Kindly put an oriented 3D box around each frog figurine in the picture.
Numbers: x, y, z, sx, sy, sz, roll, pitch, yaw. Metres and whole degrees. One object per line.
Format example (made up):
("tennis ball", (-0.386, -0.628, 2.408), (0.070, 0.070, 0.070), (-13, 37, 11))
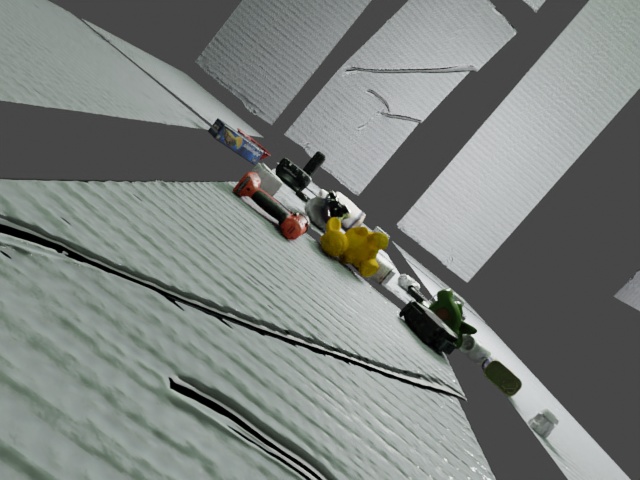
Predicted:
("frog figurine", (0.005, -0.083, 1.649), (0.136, 0.124, 0.158), (25, -22, -31))

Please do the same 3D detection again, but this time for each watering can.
("watering can", (0.079, -0.125, 2.078), (0.225, 0.103, 0.349), (40, 7, 2))
